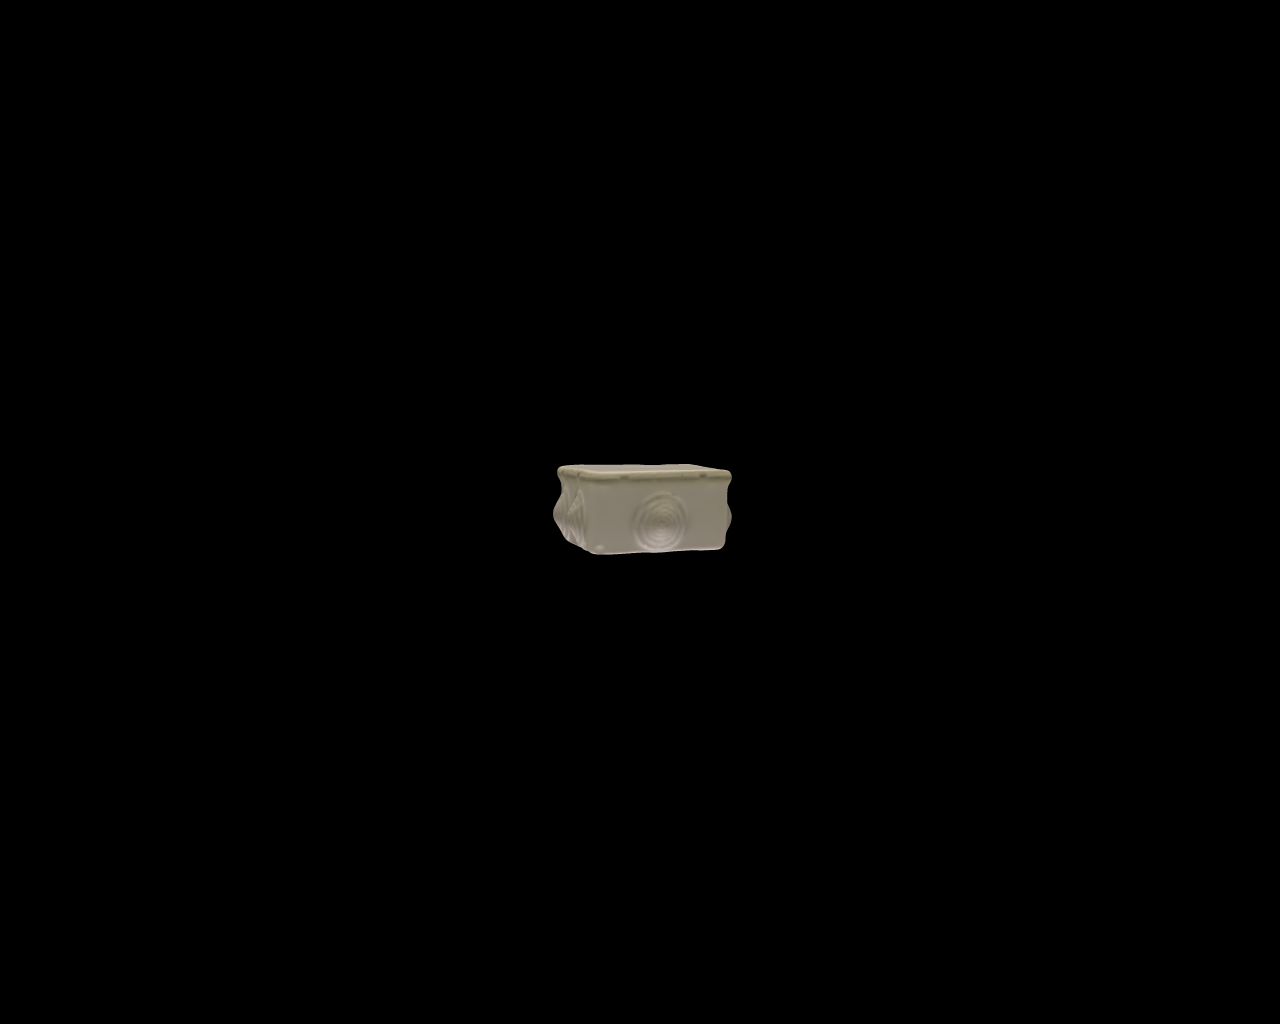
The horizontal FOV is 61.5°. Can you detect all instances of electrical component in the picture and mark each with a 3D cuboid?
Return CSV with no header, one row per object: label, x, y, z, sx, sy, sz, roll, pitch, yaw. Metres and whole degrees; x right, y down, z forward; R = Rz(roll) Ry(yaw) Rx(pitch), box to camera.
electrical component,0.001,-0.003,0.650,0.100,0.048,0.100,-1,5,-15
